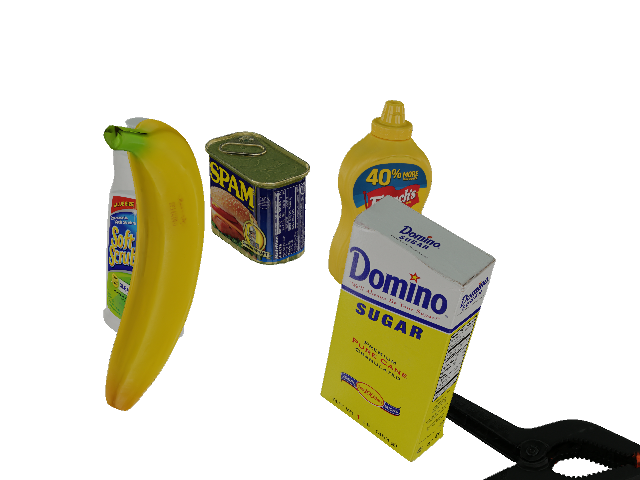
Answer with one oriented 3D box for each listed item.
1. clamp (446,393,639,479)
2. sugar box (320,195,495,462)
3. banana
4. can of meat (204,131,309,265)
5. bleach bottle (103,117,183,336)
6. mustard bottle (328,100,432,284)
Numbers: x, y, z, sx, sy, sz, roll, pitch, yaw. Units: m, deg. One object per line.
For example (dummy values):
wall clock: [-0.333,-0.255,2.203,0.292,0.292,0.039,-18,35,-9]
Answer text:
clamp: [0.172,0.195,0.892,0.210,0.036,0.164,3,39,23]
sugar box: [0.056,0.065,0.749,0.093,0.176,0.048,32,46,27]
banana: [-0.094,0.007,0.585,0.037,0.198,0.069,34,45,31]
can of meat: [-0.056,-0.036,0.929,0.057,0.084,0.102,-20,37,-32]
bleach bottle: [-0.196,-0.013,1.159,0.067,0.251,0.103,-19,33,-36]
mustard bottle: [0.064,-0.048,1.086,0.096,0.192,0.058,-1,23,-16]
